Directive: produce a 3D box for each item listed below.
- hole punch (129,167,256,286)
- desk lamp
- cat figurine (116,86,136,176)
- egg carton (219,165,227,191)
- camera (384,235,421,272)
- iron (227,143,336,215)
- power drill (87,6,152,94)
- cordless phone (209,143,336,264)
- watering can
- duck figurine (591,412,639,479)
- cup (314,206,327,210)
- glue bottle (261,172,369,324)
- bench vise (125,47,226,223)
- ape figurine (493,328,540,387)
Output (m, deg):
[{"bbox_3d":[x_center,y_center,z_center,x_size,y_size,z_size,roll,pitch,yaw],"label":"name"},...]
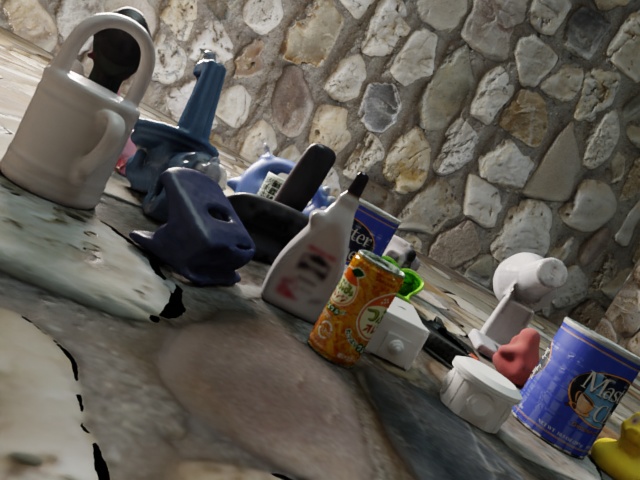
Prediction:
[{"bbox_3d":[-0.116,-0.012,0.587,0.101,0.091,0.109,31,7,19],"label":"hole punch"},{"bbox_3d":[0.379,0.125,1.080,0.118,0.213,0.203,30,7,6],"label":"desk lamp"},{"bbox_3d":[-0.304,-0.165,0.832,0.067,0.118,0.128,32,8,28],"label":"cat figurine"},{"bbox_3d":[-0.240,-0.128,1.025,0.107,0.069,0.151,34,9,38],"label":"egg carton"},{"bbox_3d":[0.145,0.032,1.288,0.136,0.101,0.144,32,7,26],"label":"camera"},{"bbox_3d":[-0.053,-0.085,1.163,0.257,0.141,0.119,31,7,15],"label":"iron"},{"bbox_3d":[-0.273,-0.183,0.711,0.076,0.208,0.229,26,7,-25],"label":"power drill"},{"bbox_3d":[-0.063,-0.067,0.806,0.093,0.185,0.148,34,8,37],"label":"cordless phone"},{"bbox_3d":[-0.243,-0.142,0.590,0.172,0.194,0.101,31,7,19],"label":"watering can"},{"bbox_3d":[0.394,0.256,0.715,0.077,0.086,0.105,34,9,40],"label":"duck figurine"},{"bbox_3d":[0.014,-0.005,1.046,0.118,0.095,0.091,22,10,-46],"label":"cup"},{"bbox_3d":[0.006,0.002,0.629,0.078,0.173,0.037,27,7,-13],"label":"glue bottle"},{"bbox_3d":[-0.160,-0.133,0.750,0.206,0.219,0.122,33,8,32],"label":"bench vise"},{"bbox_3d":[0.327,0.186,0.931,0.078,0.092,0.076,28,7,-10],"label":"ape figurine"}]
